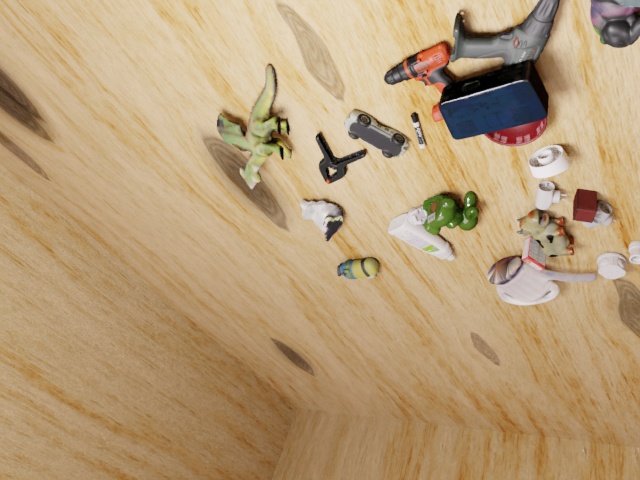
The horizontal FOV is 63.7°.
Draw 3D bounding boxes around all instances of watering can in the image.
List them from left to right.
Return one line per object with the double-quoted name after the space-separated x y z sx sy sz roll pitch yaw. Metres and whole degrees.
0.717 0.130 1.729 0.223 0.106 0.342 32 146 -12 "watering can"

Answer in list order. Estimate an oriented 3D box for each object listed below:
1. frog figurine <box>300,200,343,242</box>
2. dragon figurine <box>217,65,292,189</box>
0.006 -0.094 1.864 0.162 0.123 0.134 45 170 35 "frog figurine"
-0.218 -0.344 1.604 0.243 0.125 0.401 4 124 17 "dragon figurine"
